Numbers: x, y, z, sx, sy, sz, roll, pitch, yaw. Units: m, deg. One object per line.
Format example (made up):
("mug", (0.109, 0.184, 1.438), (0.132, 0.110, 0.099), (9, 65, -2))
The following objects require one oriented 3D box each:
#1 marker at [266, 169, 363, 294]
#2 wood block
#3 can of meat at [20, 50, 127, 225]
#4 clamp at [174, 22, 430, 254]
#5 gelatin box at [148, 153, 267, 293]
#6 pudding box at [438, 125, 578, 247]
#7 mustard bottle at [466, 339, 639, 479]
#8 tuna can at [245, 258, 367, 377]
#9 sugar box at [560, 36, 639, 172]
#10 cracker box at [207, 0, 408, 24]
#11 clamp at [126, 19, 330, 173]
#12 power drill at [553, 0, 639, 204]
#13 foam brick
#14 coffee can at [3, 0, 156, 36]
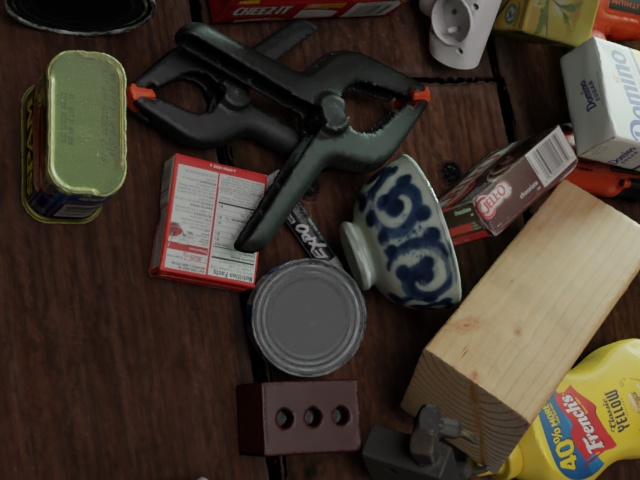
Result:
("marker", (-0.005, 0.001, 0.813), (0.020, 0.020, 0.121), (-37, 97, -27))
("wood block", (0.161, 0.062, 0.814), (0.090, 0.091, 0.205), (35, 57, 15))
("can of meat", (-0.164, -0.068, 0.715), (0.057, 0.084, 0.102), (2, 79, -25))
("clamp", (-0.001, -0.079, 0.787), (0.209, 0.036, 0.164), (-8, 86, -36))
("gelatin box", (-0.081, -0.011, 0.774), (0.073, 0.030, 0.089), (12, 76, -24))
("pudding box", (0.138, -0.039, 0.850), (0.113, 0.090, 0.039), (-37, 99, -28))
("mustard bottle", (0.198, 0.150, 0.859), (0.191, 0.058, 0.096), (-16, 84, -27))
("tuna can", (-0.011, 0.057, 0.782), (0.086, 0.034, 0.086), (1, 87, -14))
("sugar box", (0.282, -0.102, 0.884), (0.175, 0.048, 0.093), (9, 65, -34))
("cracker box", (-0.021, -0.283, 0.832), (0.163, 0.072, 0.214), (-8, 83, -27))
("clamp", (-0.061, -0.098, 0.797), (0.171, 0.039, 0.120), (-15, 83, -28))
("power drill", (0.272, -0.125, 0.949), (0.184, 0.057, 0.187), (5, 77, -28))
("foam brick", (-0.015, 0.128, 0.765), (0.078, 0.051, 0.053), (1, 80, -26))
("coffee can", (-0.165, -0.225, 0.735), (0.102, 0.103, 0.140), (3, 79, -25))
